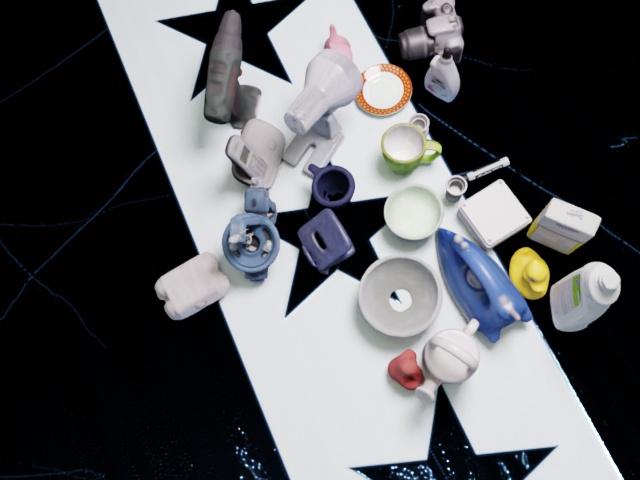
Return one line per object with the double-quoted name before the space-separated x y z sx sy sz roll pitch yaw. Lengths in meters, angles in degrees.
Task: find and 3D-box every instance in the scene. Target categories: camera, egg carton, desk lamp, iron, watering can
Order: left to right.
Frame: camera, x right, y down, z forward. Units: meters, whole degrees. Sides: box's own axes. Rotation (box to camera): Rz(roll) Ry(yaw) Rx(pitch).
"egg carton" -0.270 0.099 1.218 0.150 0.069 0.107 -31 74 -1
"desk lamp" -0.001 -0.263 1.199 0.117 0.214 0.203 30 82 13
"camera" 0.243 -0.465 1.277 0.136 0.101 0.143 -12 75 4
"watering can" 0.241 0.222 1.058 0.100 0.194 0.173 13 78 11
"iron" 0.306 0.066 1.116 0.118 0.141 0.258 -33 74 -1

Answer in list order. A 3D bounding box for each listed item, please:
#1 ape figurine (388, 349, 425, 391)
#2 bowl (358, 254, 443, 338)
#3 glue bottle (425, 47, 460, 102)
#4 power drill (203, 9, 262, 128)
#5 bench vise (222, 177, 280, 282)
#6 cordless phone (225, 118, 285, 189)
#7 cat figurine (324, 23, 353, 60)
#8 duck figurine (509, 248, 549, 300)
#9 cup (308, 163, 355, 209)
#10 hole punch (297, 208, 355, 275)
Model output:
"ape figurine" 0.170 0.250 1.113 0.076 0.092 0.078 12 78 10
"bowl" 0.161 0.116 1.157 0.167 0.075 0.167 -2 76 7
"glue bottle" 0.261 -0.357 1.210 0.078 0.173 0.037 32 82 14
"power drill" -0.190 -0.344 1.245 0.075 0.208 0.230 8 77 9
"bench vise" -0.152 -0.032 1.157 0.121 0.220 0.207 -16 75 3
"cordless phone" -0.144 -0.200 1.216 0.094 0.185 0.148 11 78 10
"cat figurine" 0.039 -0.421 1.283 0.067 0.118 0.128 -10 75 5
"duck figurine" 0.420 0.062 1.132 0.077 0.086 0.104 -13 75 4
"cup" 0.022 -0.110 1.220 0.117 0.095 0.092 42 85 15
"hole punch" 0.011 0.004 1.195 0.101 0.091 0.108 -31 74 -1
